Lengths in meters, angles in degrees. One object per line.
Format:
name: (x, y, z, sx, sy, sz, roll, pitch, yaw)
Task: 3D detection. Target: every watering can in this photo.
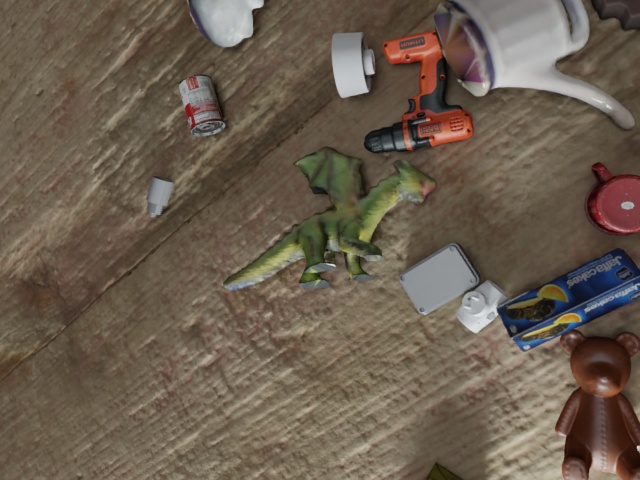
watering can: (0.312, -0.286, 0.777, 0.225, 0.103, 0.349, -26, 83, -3)

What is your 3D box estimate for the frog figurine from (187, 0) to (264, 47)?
frog figurine: (-0.162, -0.447, 0.970, 0.159, 0.125, 0.135, -22, 115, 10)

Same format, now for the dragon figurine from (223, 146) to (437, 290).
dragon figurine: (0.003, -0.046, 0.920, 0.409, 0.120, 0.247, -8, 69, 19)
